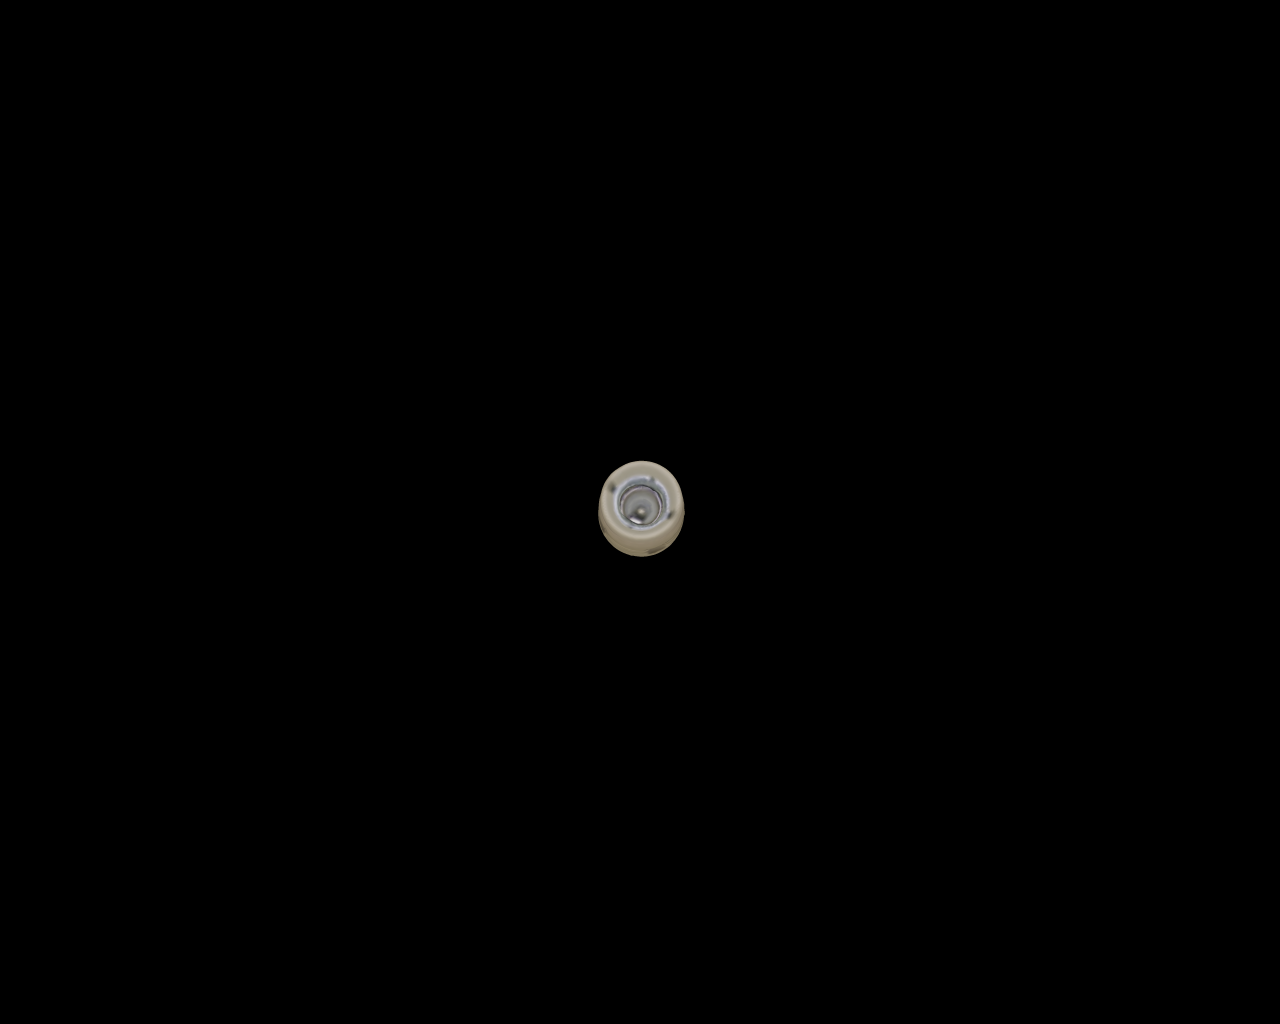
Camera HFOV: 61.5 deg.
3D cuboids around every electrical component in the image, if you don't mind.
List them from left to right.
[{"bbox_3d":[0.001,-0.003,0.650,0.055,0.055,0.047,0,-12,0],"label":"electrical component"}]
